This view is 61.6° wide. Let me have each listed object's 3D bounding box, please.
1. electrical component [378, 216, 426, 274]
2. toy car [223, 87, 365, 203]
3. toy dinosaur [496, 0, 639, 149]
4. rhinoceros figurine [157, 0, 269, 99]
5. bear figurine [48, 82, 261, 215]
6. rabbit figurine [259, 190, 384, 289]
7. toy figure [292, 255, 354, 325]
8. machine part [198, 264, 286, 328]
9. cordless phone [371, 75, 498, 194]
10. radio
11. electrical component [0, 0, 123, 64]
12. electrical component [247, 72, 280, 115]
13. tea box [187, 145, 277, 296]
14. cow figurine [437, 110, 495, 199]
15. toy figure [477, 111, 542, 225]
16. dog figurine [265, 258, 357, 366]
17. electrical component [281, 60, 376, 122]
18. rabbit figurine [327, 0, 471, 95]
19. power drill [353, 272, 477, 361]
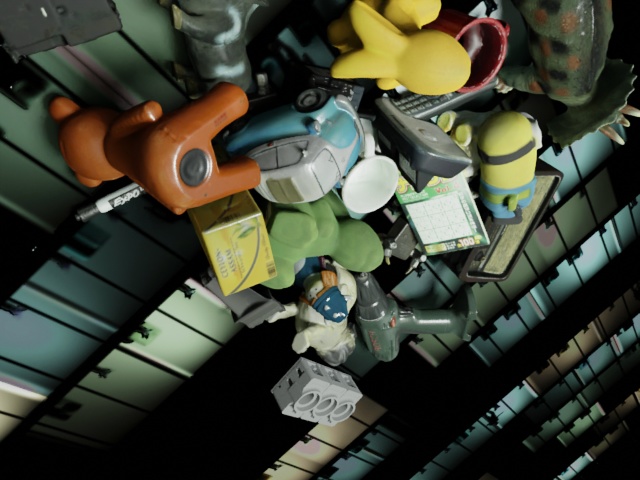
[{"bbox_3d":[0.140,0.008,0.890,0.102,0.045,0.078,29,107,-41],"label":"electrical component"},{"bbox_3d":[-0.031,-0.093,0.605,0.162,0.103,0.109,-10,141,14],"label":"toy car"},{"bbox_3d":[0.313,-0.272,0.684,0.131,0.192,0.404,-38,135,-3],"label":"toy dinosaur"},{"bbox_3d":[-0.104,-0.233,0.549,0.112,0.073,0.190,-11,128,-22],"label":"rhinoceros figurine"},{"bbox_3d":[-0.177,-0.099,0.558,0.132,0.196,0.120,-37,132,-37],"label":"bear figurine"},{"bbox_3d":[-0.001,-0.002,0.726,0.170,0.159,0.121,15,118,-17],"label":"rabbit figurine"},{"bbox_3d":[-0.010,0.058,0.764,0.058,0.155,0.064,-4,128,-28],"label":"toy figure"},{"bbox_3d":[-0.119,0.080,0.780,0.084,0.039,0.138,-25,130,23],"label":"machine part"},{"bbox_3d":[0.174,-0.159,0.714,0.184,0.147,0.088,-28,140,-5],"label":"cordless phone"},{"bbox_3d":[0.308,-0.035,0.936,0.131,0.073,0.229,0,122,-30],"label":"radio"},{"bbox_3d":[-0.240,-0.236,0.480,0.134,0.058,0.114,-26,134,-11],"label":"electrical component"},{"bbox_3d":[-0.081,-0.156,0.655,0.063,0.021,0.093,-18,131,-17],"label":"electrical component"},{"bbox_3d":[-0.116,-0.029,0.628,0.068,0.170,0.098,-21,130,-15],"label":"tea box"},{"bbox_3d":[0.221,-0.117,0.833,0.098,0.068,0.167,-14,130,-29],"label":"cow figurine"},{"bbox_3d":[0.269,-0.100,0.776,0.089,0.082,0.179,-32,137,-27],"label":"toy figure"},{"bbox_3d":[0.024,0.115,0.880,0.172,0.121,0.190,-44,147,10],"label":"dog figurine"},{"bbox_3d":[0.020,-0.178,0.661,0.119,0.075,0.047,3,121,-27],"label":"electrical component"},{"bbox_3d":[0.093,-0.222,0.606,0.162,0.173,0.121,-2,128,-34],"label":"rabbit figurine"},{"bbox_3d":[0.162,0.127,0.936,0.207,0.086,0.231,-9,134,-3],"label":"power drill"}]
